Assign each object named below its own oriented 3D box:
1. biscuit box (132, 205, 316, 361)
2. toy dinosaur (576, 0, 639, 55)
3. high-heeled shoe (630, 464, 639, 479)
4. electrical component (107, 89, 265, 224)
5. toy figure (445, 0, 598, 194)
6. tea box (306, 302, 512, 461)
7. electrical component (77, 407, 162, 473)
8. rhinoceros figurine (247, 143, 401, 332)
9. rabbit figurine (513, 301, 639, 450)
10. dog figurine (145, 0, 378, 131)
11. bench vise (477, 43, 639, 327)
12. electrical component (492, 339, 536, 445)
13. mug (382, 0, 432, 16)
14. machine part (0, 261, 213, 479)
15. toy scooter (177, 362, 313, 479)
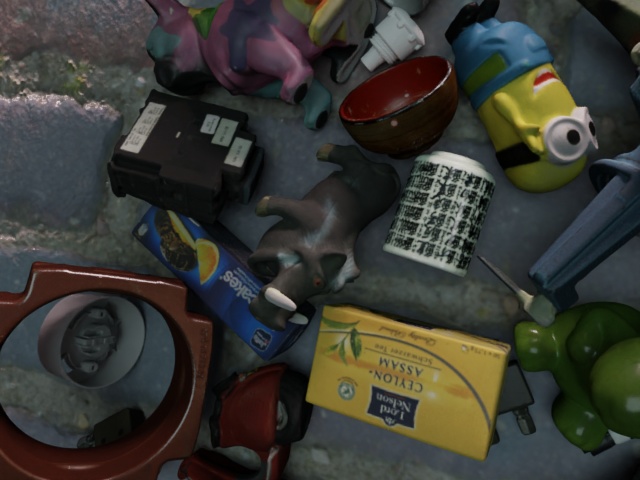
[{"bbox_3d":[-0.099,0.034,0.562,0.203,0.063,0.059,41,99,12],"label":"biscuit box"},{"bbox_3d":[0.379,-0.149,0.428,0.405,0.131,0.192,6,103,24],"label":"toy dinosaur"},{"bbox_3d":[0.234,0.241,0.488,0.145,0.086,0.248,27,75,43],"label":"high-heeled shoe"},{"bbox_3d":[-0.126,-0.082,0.540,0.134,0.058,0.115,16,56,2],"label":"electrical component"},{"bbox_3d":[0.179,-0.129,0.489,0.082,0.089,0.180,-29,79,-5],"label":"toy figure"},{"bbox_3d":[0.081,0.123,0.500,0.170,0.068,0.098,10,90,23],"label":"tea box"},{"bbox_3d":[-0.217,0.235,0.597,0.102,0.045,0.078,-34,53,8],"label":"electrical component"},{"bbox_3d":[-0.001,-0.002,0.505,0.112,0.073,0.190,35,74,20],"label":"rhinoceros figurine"},{"bbox_3d":[0.251,0.109,0.420,0.159,0.170,0.121,-20,85,13],"label":"rabbit figurine"},{"bbox_3d":[-0.075,-0.217,0.543,0.219,0.108,0.191,31,96,15],"label":"dog figurine"},{"bbox_3d":[0.243,-0.031,0.409,0.240,0.223,0.129,-46,53,8],"label":"bench vise"},{"bbox_3d":[0.167,0.145,0.515,0.063,0.021,0.094,-21,84,13],"label":"electrical component"},{"bbox_3d":[0.099,-0.289,0.506,0.081,0.109,0.107,38,84,19],"label":"mug"},{"bbox_3d":[-0.213,0.126,0.504,0.201,0.087,0.201,10,86,-26],"label":"machine part"},{"bbox_3d":[-0.080,0.209,0.549,0.135,0.075,0.183,7,95,15],"label":"toy scooter"}]
